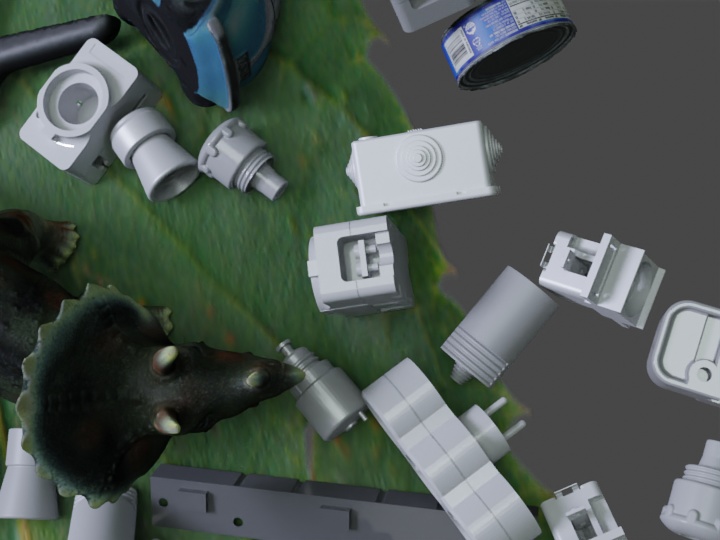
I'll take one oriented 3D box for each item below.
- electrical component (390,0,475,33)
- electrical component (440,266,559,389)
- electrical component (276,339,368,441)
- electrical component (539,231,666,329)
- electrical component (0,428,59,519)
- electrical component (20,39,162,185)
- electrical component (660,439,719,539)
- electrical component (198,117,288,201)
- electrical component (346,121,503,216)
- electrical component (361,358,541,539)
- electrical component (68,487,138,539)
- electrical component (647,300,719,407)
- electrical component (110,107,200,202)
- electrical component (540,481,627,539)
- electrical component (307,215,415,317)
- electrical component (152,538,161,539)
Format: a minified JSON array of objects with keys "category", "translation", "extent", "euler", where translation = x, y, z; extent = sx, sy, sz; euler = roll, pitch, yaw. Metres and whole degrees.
[{"category":"electrical component","translation":[0.050,-0.245,0.716],"extent":[0.105,0.060,0.186],"euler":[-23,47,7]},{"category":"electrical component","translation":[0.089,0.042,0.709],"extent":[0.043,0.043,0.081],"euler":[40,91,14]},{"category":"electrical component","translation":[-0.028,0.079,0.728],"extent":[0.040,0.040,0.078],"euler":[-42,76,2]},{"category":"electrical component","translation":[0.154,0.004,0.691],"extent":[0.064,0.081,0.042],"euler":[21,85,36]},{"category":"electrical component","translation":[-0.232,0.142,0.758],"extent":[0.044,0.044,0.065],"euler":[-1,76,11]},{"category":"electrical component","translation":[-0.197,-0.116,0.784],"extent":[0.050,0.056,0.089],"euler":[37,89,14]},{"category":"electrical component","translation":[0.217,0.138,0.670],"extent":[0.048,0.048,0.062],"euler":[16,78,13]},{"category":"electrical component","translation":[-0.080,-0.074,0.761],"extent":[0.062,0.048,0.048],"euler":[38,90,7]},{"category":"electrical component","translation":[0.044,-0.067,0.708],"extent":[0.100,0.100,0.048],"euler":[-8,93,10]},{"category":"electrical component","translation":[0.070,0.110,0.681],"extent":[0.074,0.052,0.138],"euler":[-36,72,-7]},{"category":"electrical component","translation":[-0.174,0.174,0.728],"extent":[0.043,0.081,0.043],"euler":[-3,119,-6]},{"category":"electrical component","translation":[0.231,0.058,0.671],"extent":[0.095,0.059,0.053],"euler":[17,85,13]},{"category":"electrical component","translation":[-0.148,-0.083,0.775],"extent":[0.045,0.045,0.055],"euler":[-39,76,3]},{"category":"electrical component","translation":[0.144,0.169,0.666],"extent":[0.042,0.081,0.063],"euler":[-24,55,6]},{"category":"electrical component","translation":[0.000,0.000,0.710],"extent":[0.056,0.089,0.050],"euler":[-9,80,10]},{"category":"electrical component","translation":[-0.156,0.226,0.728],"extent":[0.081,0.043,0.043],"euler":[-43,76,2]}]
